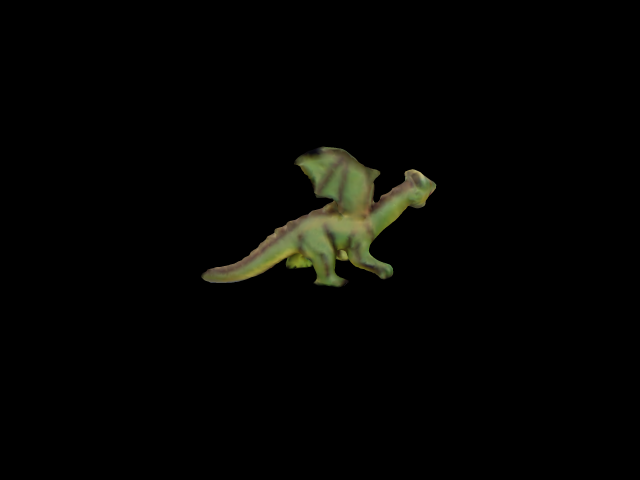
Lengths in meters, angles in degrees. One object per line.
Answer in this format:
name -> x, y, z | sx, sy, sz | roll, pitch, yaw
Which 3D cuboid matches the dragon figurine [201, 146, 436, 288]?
dragon figurine -> 0.003, -0.043, 0.850 | 0.411, 0.238, 0.124 | -7, 29, -12
